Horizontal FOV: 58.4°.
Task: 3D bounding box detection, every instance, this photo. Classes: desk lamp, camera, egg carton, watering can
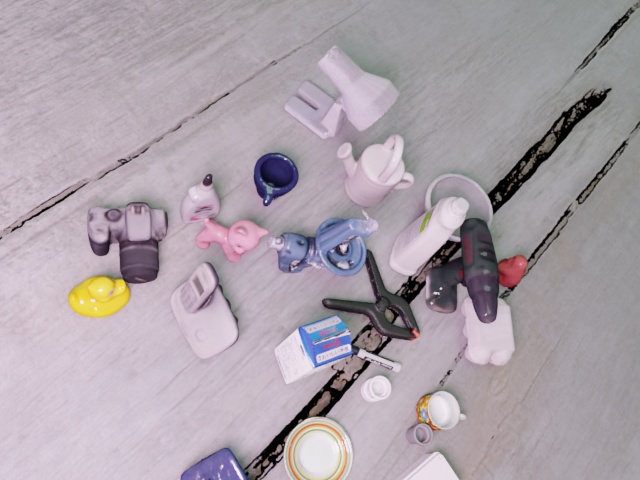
[{"bbox_3d":[0.046,-0.309,1.241,0.203,0.213,0.118,35,63,-2],"label":"desk lamp"},{"bbox_3d":[-0.350,0.007,1.050,0.143,0.100,0.137,-3,70,-19],"label":"camera"},{"bbox_3d":[0.356,0.193,1.225,0.107,0.069,0.150,5,68,-16],"label":"egg carton"},{"bbox_3d":[0.121,-0.154,1.215,0.173,0.194,0.101,-3,70,-19],"label":"watering can"}]

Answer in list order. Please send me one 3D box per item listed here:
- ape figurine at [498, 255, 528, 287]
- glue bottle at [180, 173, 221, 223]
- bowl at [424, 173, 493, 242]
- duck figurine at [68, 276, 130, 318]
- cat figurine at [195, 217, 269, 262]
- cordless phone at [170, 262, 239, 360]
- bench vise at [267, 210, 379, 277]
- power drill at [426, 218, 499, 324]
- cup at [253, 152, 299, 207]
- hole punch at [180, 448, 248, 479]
[{"bbox_3d":[0.435,0.062,1.289,0.078,0.092,0.076,8,67,-15],"label":"ape figurine"},{"bbox_3d":[-0.221,-0.083,1.087,0.078,0.173,0.037,-17,75,-23],"label":"glue bottle"},{"bbox_3d":[0.302,-0.064,1.305,0.168,0.074,0.167,6,68,-16],"label":"bowl"},{"bbox_3d":[-0.391,0.093,1.012,0.105,0.086,0.077,-9,72,-21],"label":"duck figurine"},{"bbox_3d":[-0.169,-0.012,1.107,0.128,0.117,0.067,22,64,-8],"label":"cat figurine"},{"bbox_3d":[-0.195,0.122,1.008,0.094,0.185,0.147,-27,79,-25],"label":"cordless phone"},{"bbox_3d":[0.014,0.015,1.099,0.208,0.219,0.121,-13,74,-22],"label":"bench vise"},{"bbox_3d":[0.295,0.080,1.171,0.076,0.208,0.229,11,66,-13],"label":"power drill"},{"bbox_3d":[-0.101,-0.109,1.180,0.092,0.095,0.118,19,65,-10],"label":"cup"},{"bbox_3d":[-0.171,0.415,0.953,0.101,0.091,0.108,-27,79,-25],"label":"hole punch"}]
